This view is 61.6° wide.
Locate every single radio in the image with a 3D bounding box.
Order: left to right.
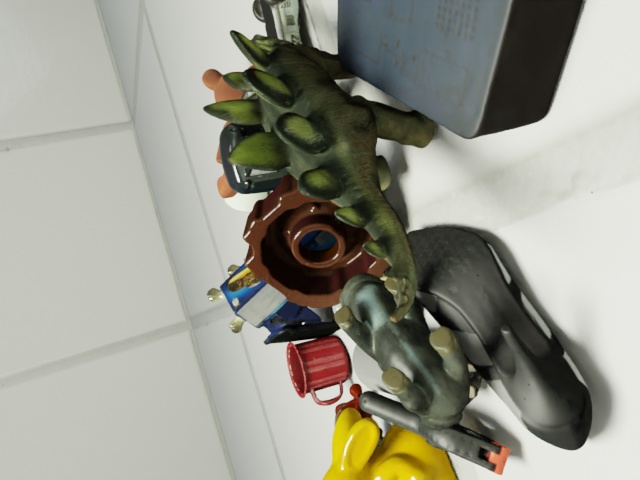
[{"bbox_3d":[0.096,-0.182,0.446,0.230,0.073,0.130,-130,32,-48],"label":"radio"}]

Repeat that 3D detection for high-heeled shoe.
[{"bbox_3d":[0.158,0.080,0.508,0.145,0.086,0.249,53,-174,-26],"label":"high-heeled shoe"}]

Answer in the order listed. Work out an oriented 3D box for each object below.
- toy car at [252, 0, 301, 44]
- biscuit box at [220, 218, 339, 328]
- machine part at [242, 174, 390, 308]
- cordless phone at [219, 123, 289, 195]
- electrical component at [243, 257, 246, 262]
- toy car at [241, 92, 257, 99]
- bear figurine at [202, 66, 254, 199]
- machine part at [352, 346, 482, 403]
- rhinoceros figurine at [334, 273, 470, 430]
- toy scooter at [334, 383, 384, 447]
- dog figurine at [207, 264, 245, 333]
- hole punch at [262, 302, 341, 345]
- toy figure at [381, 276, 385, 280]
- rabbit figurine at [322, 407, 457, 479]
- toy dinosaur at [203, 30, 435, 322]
[{"bbox_3d":[-0.048,-0.274,0.742,0.073,0.056,0.201,178,79,-73],"label":"toy car"},{"bbox_3d":[-0.040,0.025,0.737,0.059,0.202,0.063,45,-178,-45],"label":"biscuit box"},{"bbox_3d":[-0.001,-0.002,0.637,0.056,0.179,0.179,-93,5,-53],"label":"machine part"},{"bbox_3d":[-0.092,-0.160,0.790,0.184,0.146,0.088,57,145,30],"label":"cordless phone"},{"bbox_3d":[-0.046,0.035,0.828,0.058,0.134,0.115,147,107,-68],"label":"electrical component"},{"bbox_3d":[-0.021,-0.126,0.675,0.053,0.089,0.202,-34,92,31],"label":"toy car"},{"bbox_3d":[-0.132,-0.185,0.911,0.132,0.120,0.196,136,118,-69],"label":"bear figurine"},{"bbox_3d":[0.105,0.145,0.623,0.243,0.079,0.079,-17,88,68],"label":"machine part"},{"bbox_3d":[0.074,0.089,0.508,0.112,0.073,0.190,48,180,-37],"label":"rhinoceros figurine"},{"bbox_3d":[0.069,0.296,0.809,0.184,0.075,0.135,-127,32,-51],"label":"toy scooter"},{"bbox_3d":[-0.096,0.079,1.008,0.121,0.172,0.190,48,134,-13],"label":"dog figurine"},{"bbox_3d":[-0.038,0.123,0.902,0.142,0.116,0.092,139,122,-65],"label":"hole punch"},{"bbox_3d":[0.068,0.068,0.691,0.064,0.057,0.155,-63,28,0],"label":"toy figure"},{"bbox_3d":[0.072,0.295,0.672,0.162,0.173,0.122,71,161,-2],"label":"rabbit figurine"},{"bbox_3d":[0.002,-0.104,0.526,0.472,0.198,0.105,56,133,40],"label":"toy dinosaur"}]
